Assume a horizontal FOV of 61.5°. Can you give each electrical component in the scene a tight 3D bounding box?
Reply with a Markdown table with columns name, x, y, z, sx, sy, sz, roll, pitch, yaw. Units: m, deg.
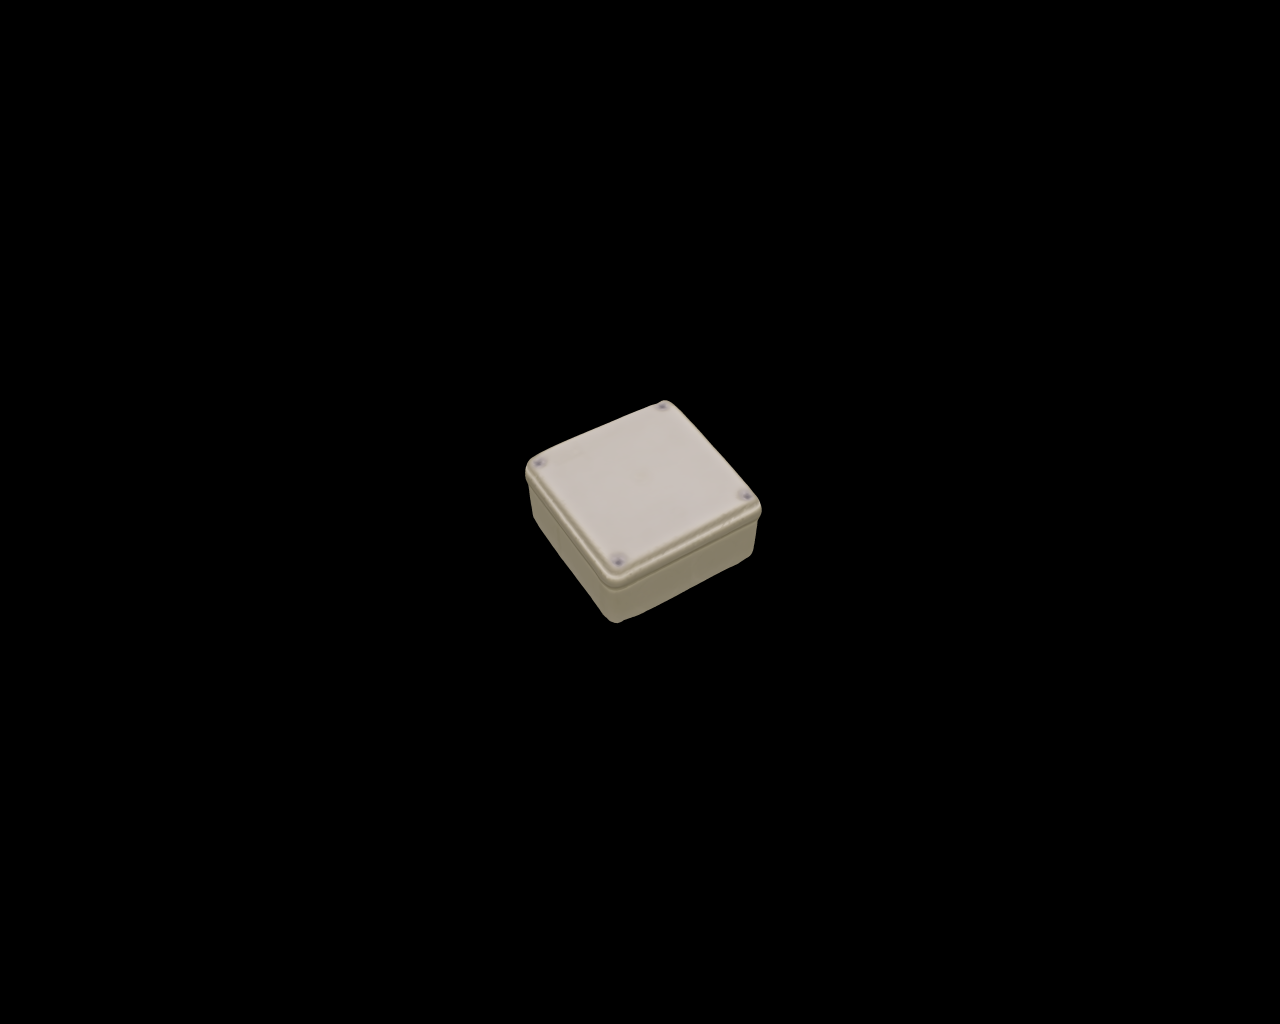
| name | x | y | z | sx | sy | sz | roll | pitch | yaw |
| --- | --- | --- | --- | --- | --- | --- | --- | --- | --- |
| electrical component | 0.001 | -0.003 | 0.650 | 0.109 | 0.109 | 0.056 | -25 | -36 | -20 |
